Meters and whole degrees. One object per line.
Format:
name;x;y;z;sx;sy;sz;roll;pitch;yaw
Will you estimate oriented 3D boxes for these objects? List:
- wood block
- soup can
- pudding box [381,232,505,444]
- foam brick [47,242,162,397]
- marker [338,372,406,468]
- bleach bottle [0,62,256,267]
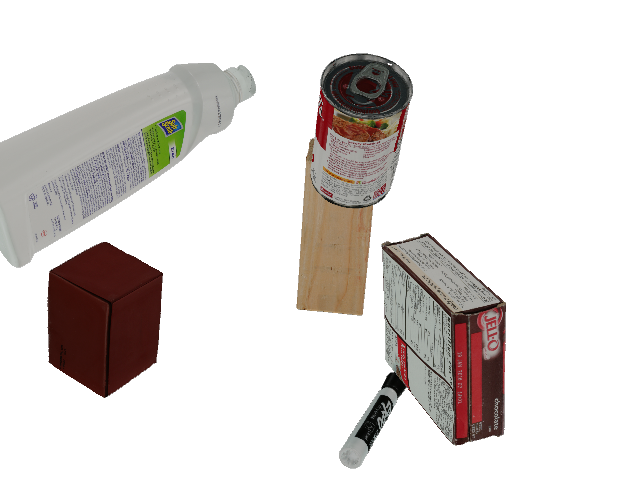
wood block;0.021;-0.018;1.381;0.090;0.206;0.090;5;25;1
soup can;0.029;-0.082;0.813;0.068;0.068;0.102;0;-39;-7
pudding box;0.074;0.058;0.658;0.039;0.090;0.114;-11;25;-17
foam brick;-0.140;0.050;0.691;0.053;0.078;0.051;27;37;24
marker;0.044;0.140;0.850;0.020;0.020;0.121;0;23;24
bleach bottle;-0.164;-0.078;0.893;0.250;0.068;0.103;-30;-29;-24
